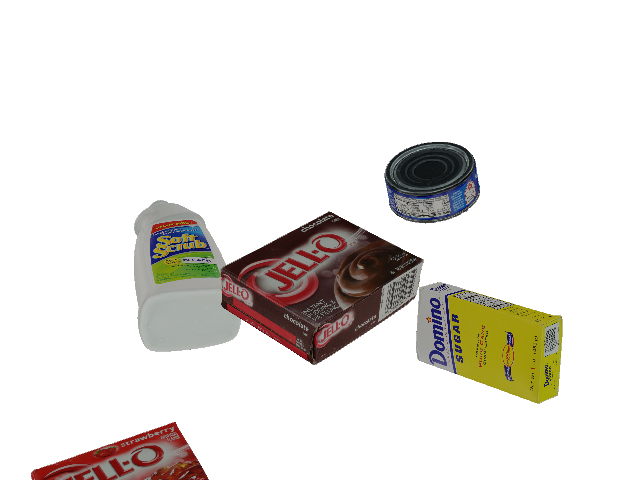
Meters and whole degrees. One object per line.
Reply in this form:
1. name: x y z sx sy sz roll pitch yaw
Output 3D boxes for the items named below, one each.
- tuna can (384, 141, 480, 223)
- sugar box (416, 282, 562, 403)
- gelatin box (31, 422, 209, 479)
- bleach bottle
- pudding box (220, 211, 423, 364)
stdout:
1. tuna can: 0.103 -0.055 0.986 0.086 0.034 0.086 -10 37 7
2. sugar box: 0.186 0.112 1.200 0.177 0.093 0.048 14 18 43
3. gelatin box: -0.109 0.143 0.595 0.089 0.030 0.073 -16 28 -20
4. bleach bottle: -0.156 0.022 1.114 0.102 0.068 0.251 -5 27 -17
5. pudding box: 0.001 0.029 0.733 0.090 0.039 0.113 29 39 33
